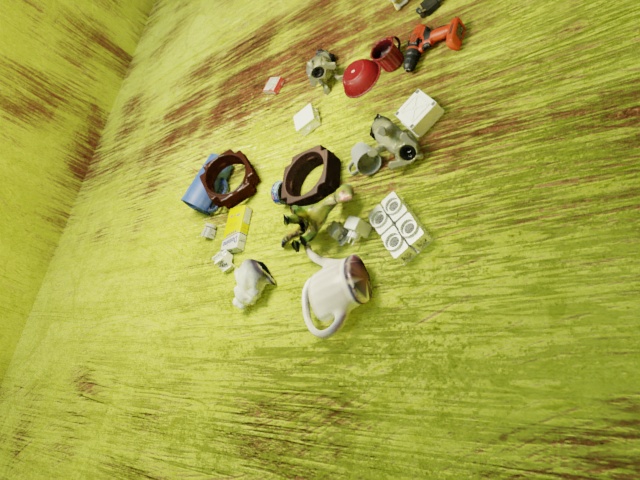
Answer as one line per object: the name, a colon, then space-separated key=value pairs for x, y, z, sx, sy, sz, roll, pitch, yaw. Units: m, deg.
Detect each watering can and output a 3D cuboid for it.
watering can: x=0.033 y=0.109 z=1.470 sx=0.222 sy=0.102 sz=0.356 roll=-30 pitch=45 yaw=26

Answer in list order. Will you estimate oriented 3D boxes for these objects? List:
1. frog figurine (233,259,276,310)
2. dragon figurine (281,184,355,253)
frog figurine: x=-0.240 y=0.146 z=1.696 sx=0.159 sy=0.121 sz=0.139 roll=-42 pitch=62 yaw=1
dragon figurine: x=0.005 y=-0.080 z=1.586 sx=0.245 sy=0.122 sz=0.406 roll=-33 pitch=0 yaw=-19
